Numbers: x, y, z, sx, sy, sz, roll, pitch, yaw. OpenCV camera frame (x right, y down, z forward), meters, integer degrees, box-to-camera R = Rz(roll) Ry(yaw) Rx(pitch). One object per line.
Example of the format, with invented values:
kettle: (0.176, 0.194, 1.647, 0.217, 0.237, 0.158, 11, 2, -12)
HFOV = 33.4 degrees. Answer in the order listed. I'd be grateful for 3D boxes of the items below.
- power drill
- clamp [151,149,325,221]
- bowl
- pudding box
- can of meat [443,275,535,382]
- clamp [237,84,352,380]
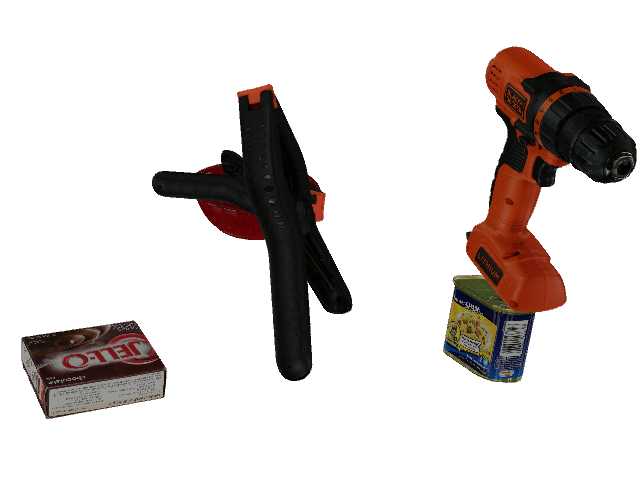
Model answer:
power drill: (0.176, -0.039, 0.843, 0.057, 0.188, 0.184, -4, 32, -17)
clamp: (-0.076, -0.050, 1.036, 0.172, 0.039, 0.120, 19, 32, 39)
bowl: (-0.083, -0.044, 1.315, 0.162, 0.055, 0.162, 4, 25, -2)
pudding box: (-0.208, 0.116, 0.977, 0.113, 0.039, 0.090, -9, 28, -26)
can of meat: (0.177, 0.093, 1.123, 0.057, 0.084, 0.102, -1, 18, -29)
clamp: (-0.021, -0.013, 0.813, 0.036, 0.210, 0.164, -12, 4, 15)
